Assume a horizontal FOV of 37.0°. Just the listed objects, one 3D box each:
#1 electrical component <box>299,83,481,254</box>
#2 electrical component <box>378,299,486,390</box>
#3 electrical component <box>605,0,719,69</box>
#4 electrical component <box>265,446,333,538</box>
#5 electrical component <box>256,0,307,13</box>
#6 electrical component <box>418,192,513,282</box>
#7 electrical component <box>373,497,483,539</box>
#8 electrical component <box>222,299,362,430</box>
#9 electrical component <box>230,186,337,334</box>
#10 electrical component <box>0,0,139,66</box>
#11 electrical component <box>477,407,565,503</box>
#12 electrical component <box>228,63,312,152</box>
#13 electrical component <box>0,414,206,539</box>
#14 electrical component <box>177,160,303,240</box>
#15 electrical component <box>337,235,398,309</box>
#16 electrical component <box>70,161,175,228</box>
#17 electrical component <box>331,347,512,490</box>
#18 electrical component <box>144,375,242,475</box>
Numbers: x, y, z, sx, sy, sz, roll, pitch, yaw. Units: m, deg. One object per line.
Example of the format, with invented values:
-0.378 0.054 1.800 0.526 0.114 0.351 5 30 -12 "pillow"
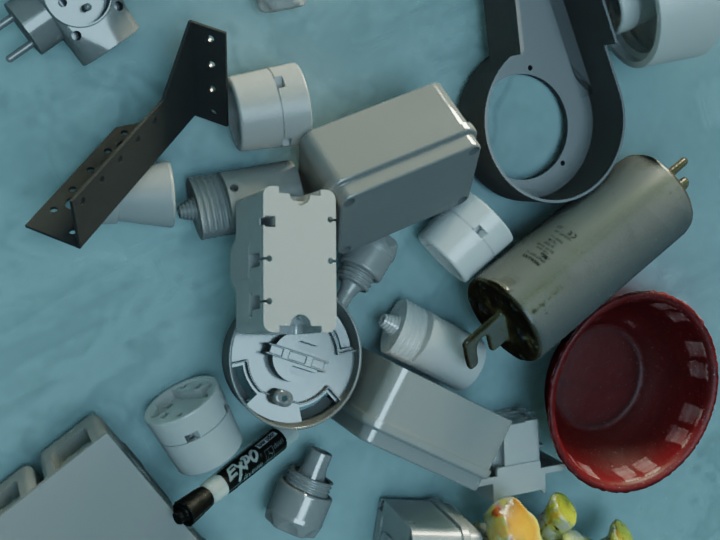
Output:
0.020 -0.068 0.736 0.113 0.078 0.057 -23 64 -16 "electrical component"
0.049 0.053 0.797 0.081 0.043 0.043 28 89 -23 "electrical component"
0.207 -0.199 0.780 0.060 0.108 0.108 -19 106 -11 "electrical component"
-0.040 0.160 0.782 0.043 0.043 0.062 23 89 -23 "electrical component"
-0.056 -0.204 0.714 0.035 0.035 0.061 -15 102 -18 "electrical component"
0.076 -0.024 0.788 0.047 0.055 0.055 -45 112 -4 "electrical component"
0.045 0.235 0.810 0.057 0.078 0.113 7 97 -19 "electrical component"
-0.048 0.060 0.745 0.099 0.064 0.099 1 86 -18 "electrical component"
-0.050 -0.004 0.688 0.050 0.056 0.089 2 84 -27 "electrical component"
-0.191 -0.159 0.663 0.079 0.044 0.077 -39 111 -11 "electrical component"
0.114 0.142 0.839 0.081 0.042 0.063 -6 100 -21 "electrical component"
-0.062 -0.107 0.719 0.047 0.055 0.055 -12 104 -15 "electrical component"
-0.163 0.202 0.732 0.105 0.060 0.186 -38 111 -11 "electrical component"
-0.083 -0.046 0.727 0.081 0.043 0.043 -12 104 -19 "electrical component"
0.000 0.000 0.769 0.035 0.035 0.061 36 75 -23 "electrical component"
-0.156 -0.048 0.701 0.065 0.044 0.044 -4 101 -16 "electrical component"
0.043 0.108 0.786 0.113 0.078 0.057 28 86 -23 "electrical component"
-0.113 0.107 0.739 0.055 0.055 0.047 -30 113 -14 "electrical component"
